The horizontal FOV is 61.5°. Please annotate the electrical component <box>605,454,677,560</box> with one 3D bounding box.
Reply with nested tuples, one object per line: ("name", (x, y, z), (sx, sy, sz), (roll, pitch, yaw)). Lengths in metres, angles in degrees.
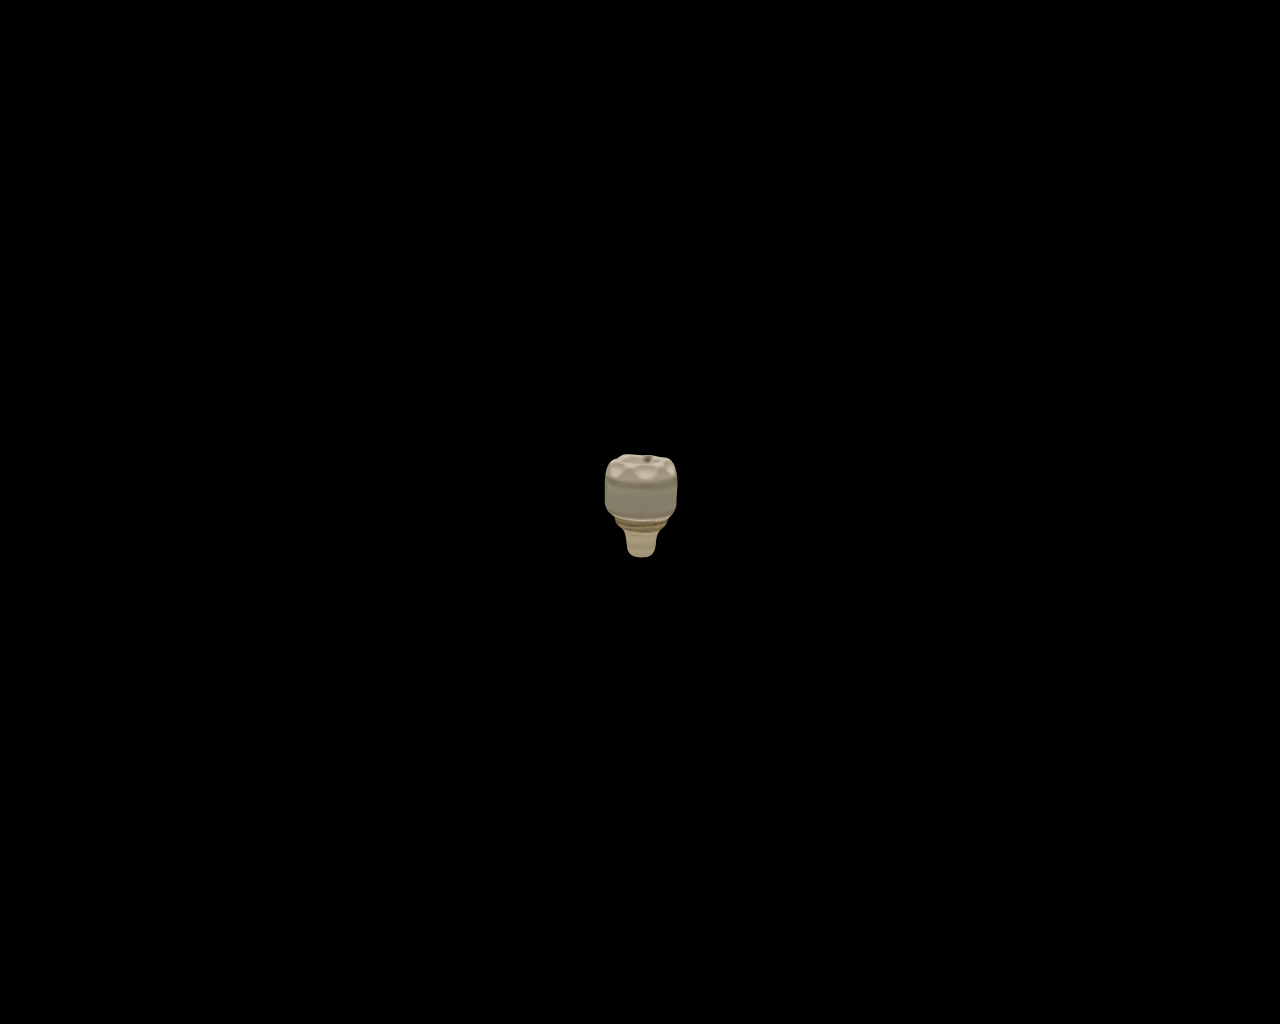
("electrical component", (0.001, -0.003, 0.650), (0.043, 0.062, 0.043), (0, 14, 0))
